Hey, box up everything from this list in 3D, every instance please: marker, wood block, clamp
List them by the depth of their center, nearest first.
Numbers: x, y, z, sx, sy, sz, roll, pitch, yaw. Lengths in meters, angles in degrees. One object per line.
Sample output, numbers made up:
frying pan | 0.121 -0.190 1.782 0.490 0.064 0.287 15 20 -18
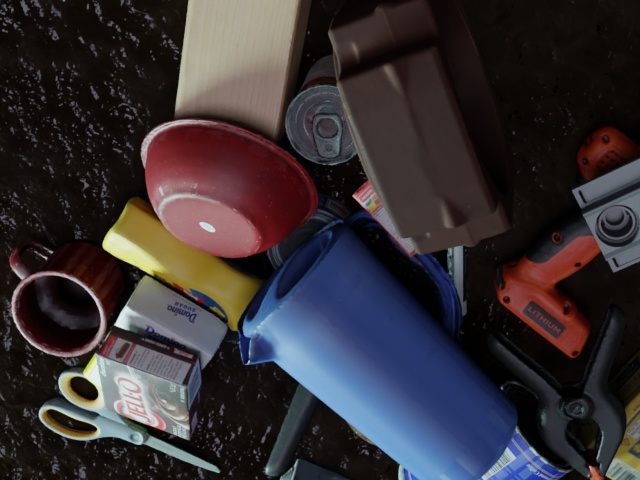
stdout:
wood block | -0.058 -0.189 0.886 0.091 0.090 0.206 13 116 3
clamp | 0.218 0.140 0.961 0.120 0.039 0.171 -3 109 20
marker | 0.127 0.015 0.991 0.020 0.020 0.121 1 115 9
clamp | -0.003 0.119 1.025 0.210 0.036 0.164 -26 76 14

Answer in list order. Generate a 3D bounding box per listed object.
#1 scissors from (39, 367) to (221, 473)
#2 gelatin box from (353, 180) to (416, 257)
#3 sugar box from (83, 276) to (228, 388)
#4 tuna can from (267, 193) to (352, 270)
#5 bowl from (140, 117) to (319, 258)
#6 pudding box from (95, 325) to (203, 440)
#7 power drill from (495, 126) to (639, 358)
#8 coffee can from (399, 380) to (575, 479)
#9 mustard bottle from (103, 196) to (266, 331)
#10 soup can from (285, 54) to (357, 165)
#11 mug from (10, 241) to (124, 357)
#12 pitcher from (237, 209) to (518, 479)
scissors | -0.198 0.189 1.129 0.202 0.016 0.096 11 116 4
gelatin box | 0.074 -0.030 0.932 0.073 0.089 0.030 47 115 2
sugar box | -0.161 0.108 1.030 0.093 0.048 0.176 32 141 -8
tuna can | -0.007 0.001 0.998 0.086 0.033 0.086 4 116 8
bowl | -0.086 -0.032 0.911 0.162 0.055 0.162 14 149 8
pudding box | -0.155 0.133 0.985 0.090 0.039 0.113 18 143 8
power drill | 0.263 0.016 0.950 0.184 0.057 0.188 38 112 -5
coffee can | 0.161 0.218 1.036 0.102 0.102 0.140 42 114 -11
mustard bottle | -0.109 0.033 0.998 0.191 0.096 0.058 33 78 -8
soup can | 0.012 -0.113 0.903 0.068 0.102 0.068 4 116 7
mug | -0.248 0.045 1.032 0.117 0.081 0.093 40 115 -11
pitcher | 0.062 0.099 0.935 0.242 0.145 0.149 43 112 -11
